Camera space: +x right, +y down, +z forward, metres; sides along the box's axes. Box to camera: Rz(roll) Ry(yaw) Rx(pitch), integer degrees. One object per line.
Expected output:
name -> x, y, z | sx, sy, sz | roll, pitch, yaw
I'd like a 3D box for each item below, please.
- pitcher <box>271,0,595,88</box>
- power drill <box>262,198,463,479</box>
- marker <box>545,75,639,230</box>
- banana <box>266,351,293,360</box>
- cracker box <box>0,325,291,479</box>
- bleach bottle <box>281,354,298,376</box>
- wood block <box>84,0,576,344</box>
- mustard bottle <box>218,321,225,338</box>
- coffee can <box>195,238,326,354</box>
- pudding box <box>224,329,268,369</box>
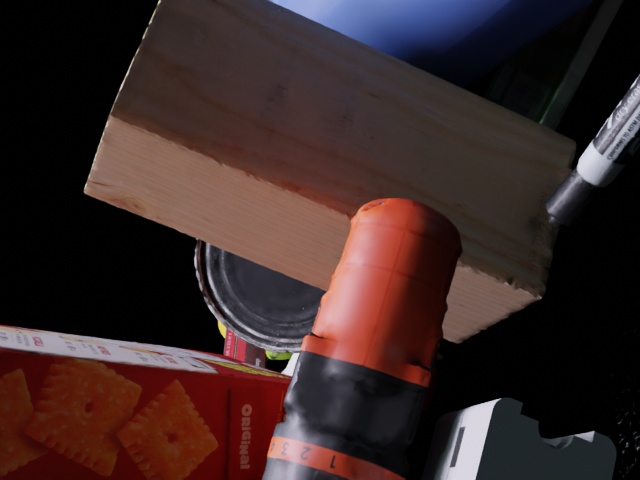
pitcher -> 0.064, -0.154, 0.525 | 0.243, 0.145, 0.149 | -35, 25, 51
power drill -> 0.015, 0.091, 0.463 | 0.187, 0.057, 0.184 | 83, -154, -74
marker -> 0.130, -0.050, 0.439 | 0.020, 0.020, 0.121 | -83, 19, -53
banana -> -0.002, 0.022, 0.766 | 0.037, 0.069, 0.198 | -46, 26, 27
cracker box -> -0.124, 0.092, 0.590 | 0.164, 0.213, 0.072 | 2, 82, 63
bleach bottle -> -0.026, 0.143, 0.684 | 0.251, 0.068, 0.102 | -54, 20, 40
wood block -> 0.005, -0.036, 0.512 | 0.091, 0.206, 0.090 | 135, 156, -63
mustard bottle -> -0.029, 0.005, 0.961 | 0.096, 0.058, 0.192 | -118, 51, -76
coffee can -> -0.004, 0.001, 0.644 | 0.103, 0.103, 0.140 | -64, -8, 15
pudding box -> -0.061, 0.130, 0.835 | 0.090, 0.039, 0.113 | -89, 6, -64
